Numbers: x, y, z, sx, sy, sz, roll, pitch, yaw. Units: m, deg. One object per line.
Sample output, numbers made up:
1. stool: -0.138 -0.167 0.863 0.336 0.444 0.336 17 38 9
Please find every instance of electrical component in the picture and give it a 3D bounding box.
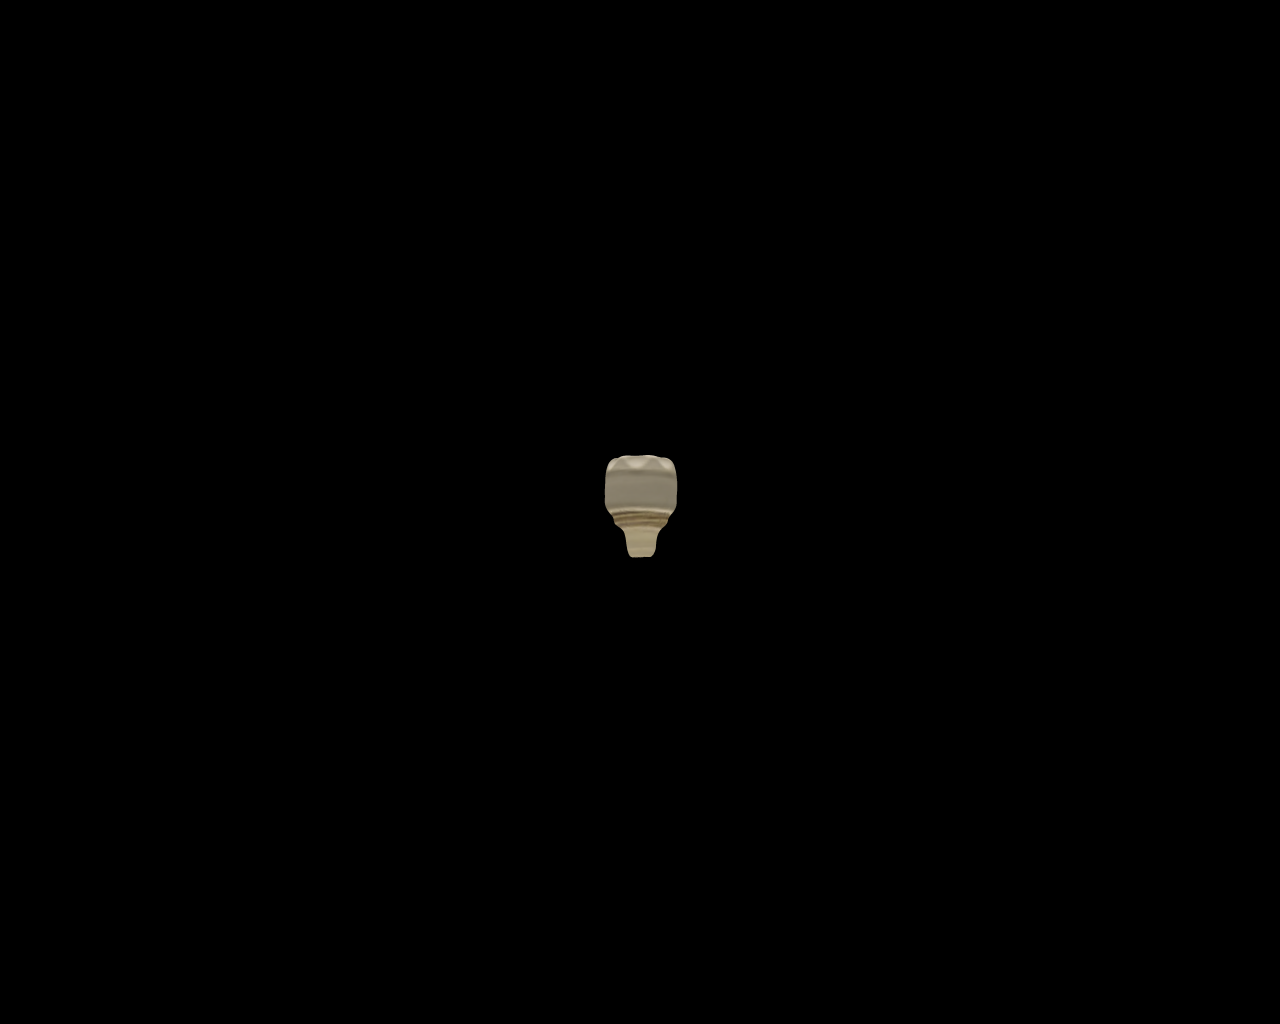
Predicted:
1. electrical component: 0.001 -0.003 0.650 0.043 0.062 0.043 0 -5 0
